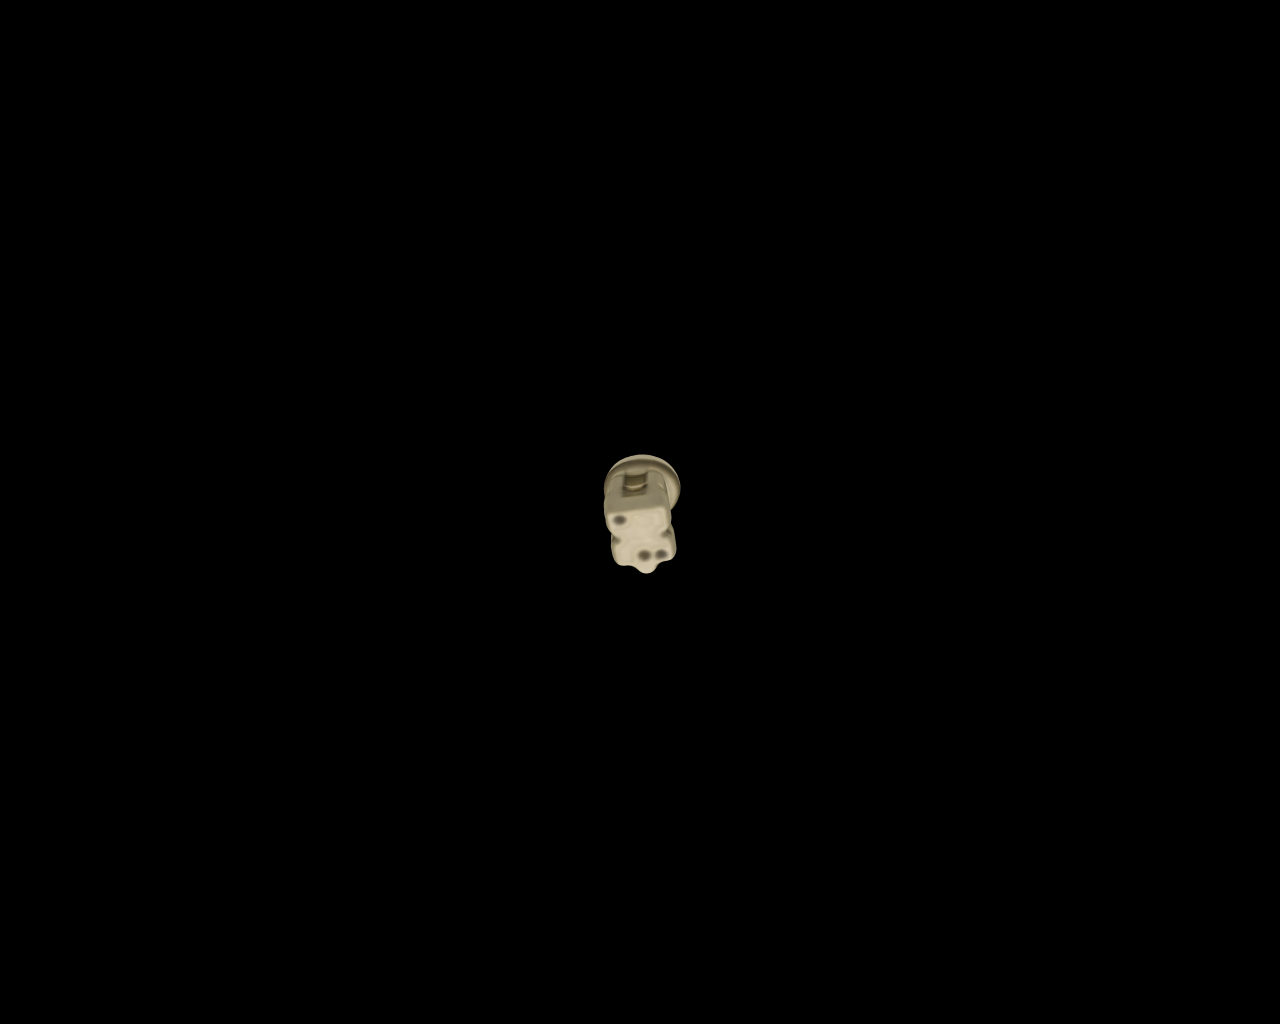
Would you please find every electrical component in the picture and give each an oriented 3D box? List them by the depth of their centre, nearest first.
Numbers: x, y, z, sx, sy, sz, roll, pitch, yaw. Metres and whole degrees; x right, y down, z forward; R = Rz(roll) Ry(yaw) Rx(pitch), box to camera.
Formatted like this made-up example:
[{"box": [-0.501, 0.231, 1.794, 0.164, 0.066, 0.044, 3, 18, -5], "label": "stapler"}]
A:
[{"box": [0.001, -0.003, 0.650, 0.048, 0.066, 0.055, -5, 39, 5], "label": "electrical component"}]
